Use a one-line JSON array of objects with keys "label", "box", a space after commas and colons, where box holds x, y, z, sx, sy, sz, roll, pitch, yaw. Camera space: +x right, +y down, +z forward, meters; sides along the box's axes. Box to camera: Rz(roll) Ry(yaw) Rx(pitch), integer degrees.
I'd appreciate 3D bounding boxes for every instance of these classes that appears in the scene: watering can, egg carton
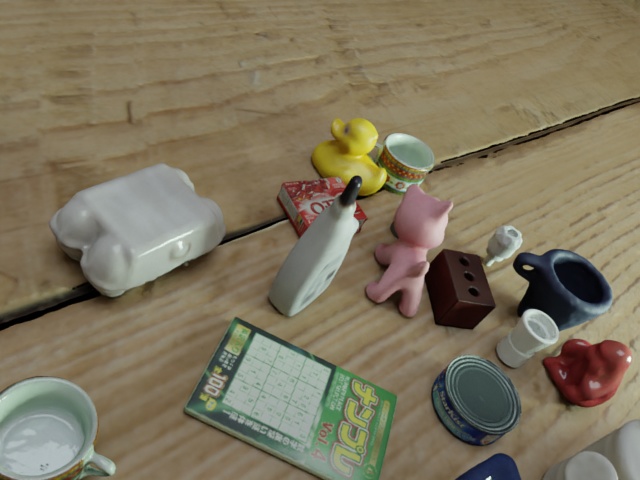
[{"label": "watering can", "box": [0.281, 0.207, 0.484, 0.173, 0.194, 0.100, -11, 56, -34]}, {"label": "egg carton", "box": [-0.169, -0.011, 0.552, 0.107, 0.069, 0.151, 43, 45, 15]}]

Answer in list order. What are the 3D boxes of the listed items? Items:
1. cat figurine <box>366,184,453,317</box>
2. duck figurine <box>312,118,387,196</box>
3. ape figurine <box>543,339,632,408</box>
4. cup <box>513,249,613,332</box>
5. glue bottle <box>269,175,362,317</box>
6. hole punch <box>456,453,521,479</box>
[{"label": "cat figurine", "box": [0.108, 0.002, 0.645, 0.067, 0.117, 0.128, 21, 44, -7]}, {"label": "duck figurine", "box": [0.048, -0.116, 0.748, 0.104, 0.086, 0.078, 36, 44, 9]}, {"label": "ape figurine", "box": [0.303, 0.141, 0.632, 0.076, 0.092, 0.078, 33, 43, 5]}, {"label": "cup", "box": [0.268, 0.067, 0.682, 0.118, 0.095, 0.092, 25, 43, -3]}, {"label": "glue bottle", "box": [0.005, 0.002, 0.552, 0.037, 0.173, 0.078, 42, 45, 15]}, {"label": "hole punch", "box": [0.127, 0.238, 0.452, 0.109, 0.091, 0.101, -14, 57, -35]}]
